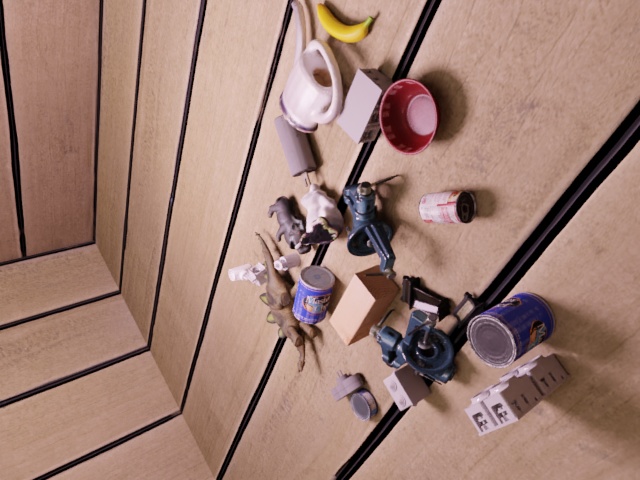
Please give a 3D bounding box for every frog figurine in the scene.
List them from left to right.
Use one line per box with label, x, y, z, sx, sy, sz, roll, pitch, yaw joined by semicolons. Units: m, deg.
frog figurine;0.004;-0.072;1.424;0.134;0.122;0.163;106;169;-47

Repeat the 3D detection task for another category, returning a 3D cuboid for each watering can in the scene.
watering can;-0.035;-0.429;1.327;0.220;0.104;0.354;-51;52;48
